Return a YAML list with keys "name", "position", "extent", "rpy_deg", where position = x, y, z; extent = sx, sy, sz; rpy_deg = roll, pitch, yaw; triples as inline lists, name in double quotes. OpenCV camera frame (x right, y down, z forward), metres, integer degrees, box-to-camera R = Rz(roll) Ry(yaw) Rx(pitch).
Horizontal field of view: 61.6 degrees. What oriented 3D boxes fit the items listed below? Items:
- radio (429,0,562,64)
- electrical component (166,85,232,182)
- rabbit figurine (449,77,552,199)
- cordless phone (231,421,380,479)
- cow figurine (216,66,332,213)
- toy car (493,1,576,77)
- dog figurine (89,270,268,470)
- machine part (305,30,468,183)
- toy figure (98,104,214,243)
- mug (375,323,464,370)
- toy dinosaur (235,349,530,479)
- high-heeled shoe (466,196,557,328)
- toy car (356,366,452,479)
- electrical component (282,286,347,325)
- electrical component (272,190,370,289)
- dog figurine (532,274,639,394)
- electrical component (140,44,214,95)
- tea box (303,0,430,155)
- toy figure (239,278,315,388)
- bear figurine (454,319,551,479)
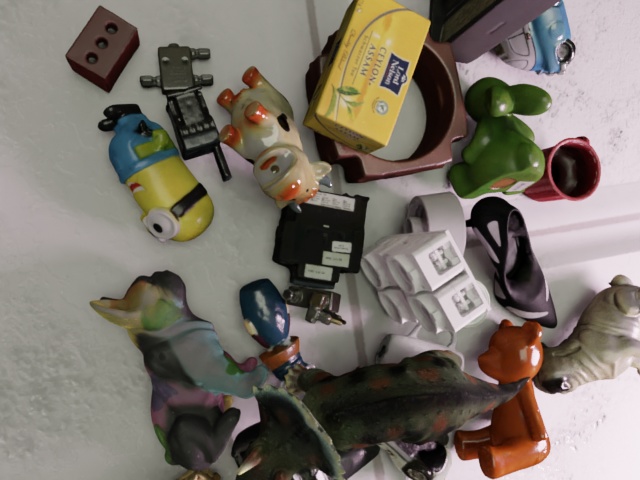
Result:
- name: "radio"
  position: [0.231, -0.340, 0.713]
  extent: [0.073, 0.230, 0.131]
  rpy_deg: [4, 83, -19]
- name: "electrical component"
  position: [-0.154, -0.126, 0.680]
  extent: [0.048, 0.075, 0.119]
  rpy_deg: [-19, 96, -16]
- name: "rabbit figurine"
  position: [0.246, -0.160, 0.765]
  extent: [0.121, 0.159, 0.170]
  rpy_deg: [-8, 75, -6]
- name: "cordless phone"
  position: [-0.009, 0.282, 0.713]
  extent: [0.184, 0.089, 0.146]
  rpy_deg: [-28, 94, -26]
- name: "cow figurine"
  position: [-0.057, -0.115, 0.660]
  extent: [0.085, 0.195, 0.127]
  rpy_deg: [-40, 129, 20]
- name: "toy car"
  position: [0.309, -0.316, 0.807]
  extent: [0.103, 0.109, 0.161]
  rpy_deg: [-18, 105, 7]
- name: "dog figurine"
  position: [-0.186, 0.147, 0.647]
  extent: [0.219, 0.108, 0.191]
  rpy_deg: [33, 83, -8]
- name: "machine part"
  position: [0.089, -0.185, 0.742]
  extent: [0.201, 0.087, 0.201]
  rpy_deg: [-12, 93, -15]
- name: "toy figure"
  position: [-0.199, -0.081, 0.662]
  extent: [0.089, 0.082, 0.180]
  rpy_deg: [-27, 93, -12]
- name: "mug"
  position: [0.138, 0.162, 0.747]
  extent: [0.107, 0.081, 0.109]
  rpy_deg: [23, 88, -5]
- name: "toy dinosaur"
  position: [0.081, 0.186, 0.602]
  extent: [0.405, 0.192, 0.131]
  rpy_deg: [-13, 85, -7]
- name: "high-heeled shoe"
  position: [0.294, 0.038, 0.759]
  extent: [0.248, 0.145, 0.086]
  rpy_deg: [46, 79, -8]
- name: "toy car"
  position: [0.104, 0.258, 0.740]
  extent: [0.201, 0.056, 0.073]
  rpy_deg: [44, 54, -9]
- name: "electrical component"
  position: [-0.003, 0.088, 0.705]
  extent: [0.078, 0.102, 0.045]
  rpy_deg: [6, 82, 9]
- name: "electrical component"
  position: [-0.001, -0.002, 0.725]
  extent: [0.115, 0.058, 0.134]
  rpy_deg: [11, 85, -13]
- name: "dog figurine"
  position: [0.407, 0.142, 0.821]
  extent: [0.191, 0.121, 0.172]
  rpy_deg: [-4, 55, 1]
- name: "electrical component"
  position: [-0.188, -0.223, 0.699]
  extent: [0.094, 0.021, 0.063]
  rpy_deg: [-8, 90, -15]
- name: "tea box"
  position: [0.056, -0.202, 0.654]
  extent: [0.098, 0.068, 0.169]
  rpy_deg: [20, 82, -14]
- name: "toy figure"
  position: [-0.057, 0.127, 0.706]
  extent: [0.064, 0.058, 0.154]
  rpy_deg: [-22, 99, -7]
- name: "bear figurine"
  position: [0.258, 0.214, 0.759]
  extent: [0.132, 0.120, 0.195]
  rpy_deg: [-7, 88, -12]
